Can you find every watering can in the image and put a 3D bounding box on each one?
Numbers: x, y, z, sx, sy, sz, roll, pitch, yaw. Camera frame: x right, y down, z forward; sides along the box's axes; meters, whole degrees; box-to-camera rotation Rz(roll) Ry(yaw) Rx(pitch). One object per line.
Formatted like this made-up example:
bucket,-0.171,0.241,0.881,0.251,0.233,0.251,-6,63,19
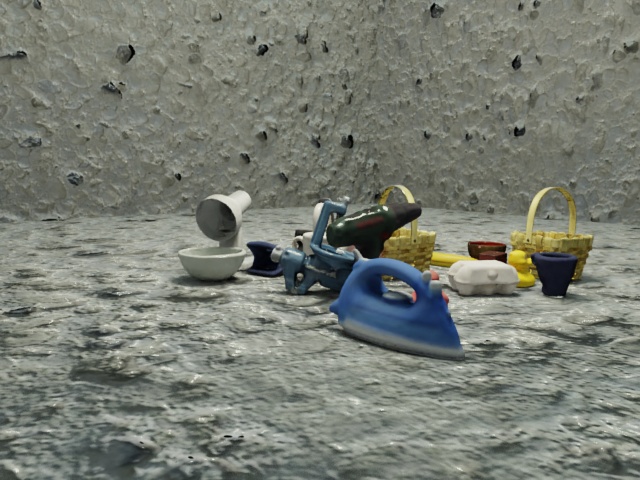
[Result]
watering can,0.014,0.005,1.431,0.173,0.194,0.101,1,8,1

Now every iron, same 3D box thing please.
iron,0.134,0.098,0.947,0.119,0.141,0.257,-6,10,-41

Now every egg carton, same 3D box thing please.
egg carton,0.375,0.087,1.320,0.150,0.069,0.107,0,8,-8

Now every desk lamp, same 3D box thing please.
desk lamp,-0.242,-0.025,1.560,0.117,0.213,0.204,3,8,18

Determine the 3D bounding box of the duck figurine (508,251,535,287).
duck figurine,0.478,0.069,1.406,0.105,0.086,0.077,-1,8,-11

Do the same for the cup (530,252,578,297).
cup,0.524,0.078,1.306,0.092,0.095,0.117,-3,9,-26

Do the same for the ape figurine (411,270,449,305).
ape figurine,0.208,0.104,1.094,0.077,0.092,0.076,3,8,16

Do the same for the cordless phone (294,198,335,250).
cordless phone,-0.010,-0.043,1.822,0.147,0.185,0.094,6,9,33

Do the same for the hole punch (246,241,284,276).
hole punch,-0.133,0.044,1.515,0.108,0.091,0.101,6,9,33

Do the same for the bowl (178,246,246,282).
bowl,-0.267,0.063,1.423,0.167,0.075,0.167,1,8,0

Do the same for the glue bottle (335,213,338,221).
glue bottle,0.048,0.006,1.507,0.077,0.173,0.037,7,10,38

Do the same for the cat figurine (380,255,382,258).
cat figurine,0.106,0.052,1.378,0.067,0.118,0.127,-1,8,-11

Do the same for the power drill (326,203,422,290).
power drill,0.120,0.025,1.237,0.230,0.208,0.075,-3,9,-28

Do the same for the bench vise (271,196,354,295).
bench vise,-0.001,0.013,1.272,0.208,0.220,0.121,-1,8,-15
